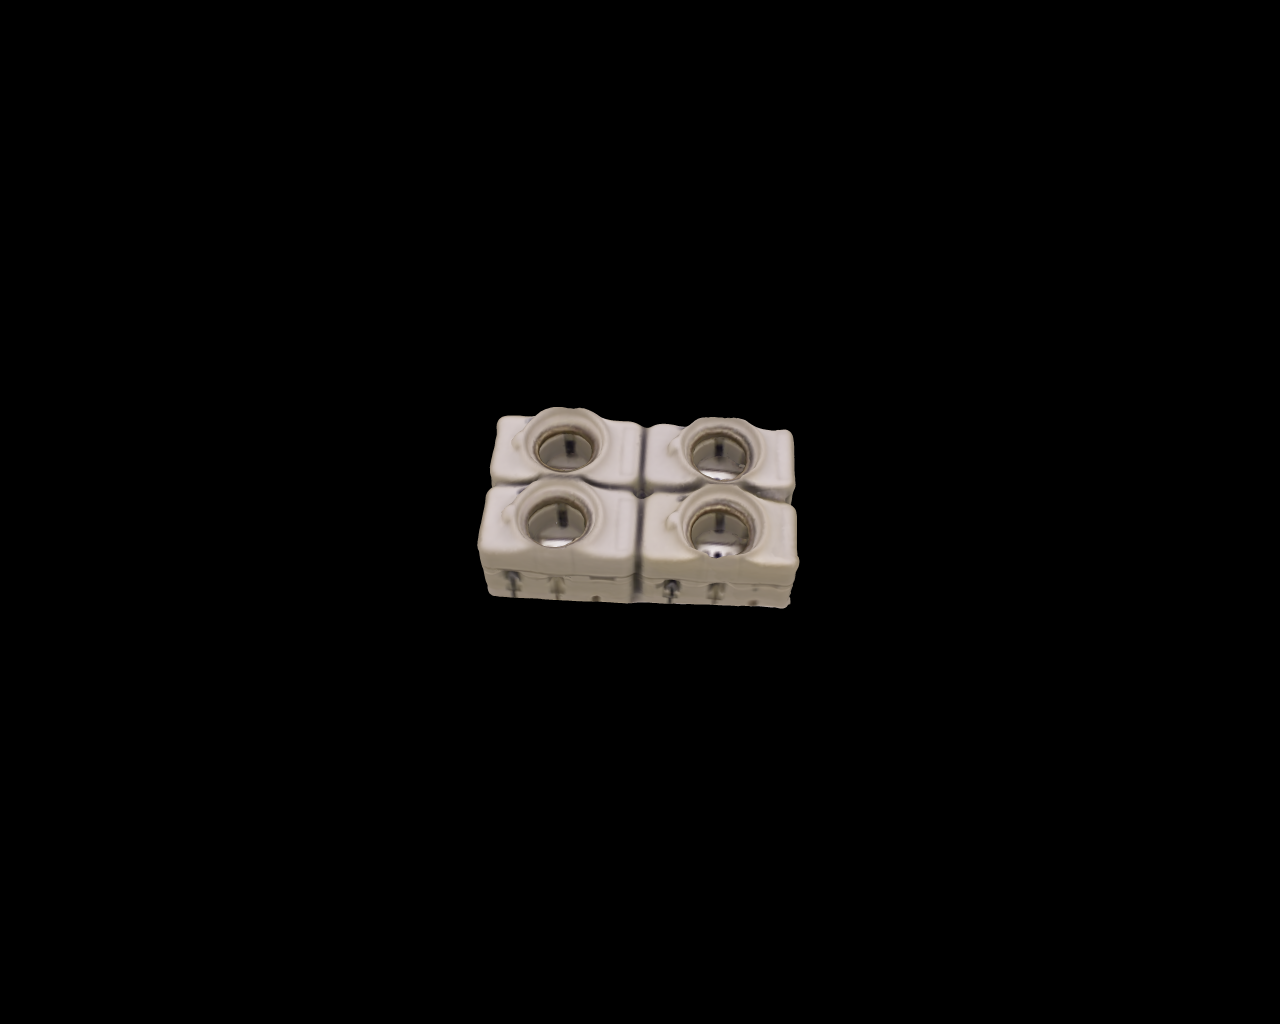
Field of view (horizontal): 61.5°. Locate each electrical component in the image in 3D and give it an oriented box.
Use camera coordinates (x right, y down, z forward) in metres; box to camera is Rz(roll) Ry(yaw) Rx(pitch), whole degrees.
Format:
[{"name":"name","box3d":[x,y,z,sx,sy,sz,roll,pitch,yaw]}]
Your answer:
[{"name":"electrical component","box3d":[0.001,-0.003,0.650,0.186,0.105,0.060,3,-34,2]}]
